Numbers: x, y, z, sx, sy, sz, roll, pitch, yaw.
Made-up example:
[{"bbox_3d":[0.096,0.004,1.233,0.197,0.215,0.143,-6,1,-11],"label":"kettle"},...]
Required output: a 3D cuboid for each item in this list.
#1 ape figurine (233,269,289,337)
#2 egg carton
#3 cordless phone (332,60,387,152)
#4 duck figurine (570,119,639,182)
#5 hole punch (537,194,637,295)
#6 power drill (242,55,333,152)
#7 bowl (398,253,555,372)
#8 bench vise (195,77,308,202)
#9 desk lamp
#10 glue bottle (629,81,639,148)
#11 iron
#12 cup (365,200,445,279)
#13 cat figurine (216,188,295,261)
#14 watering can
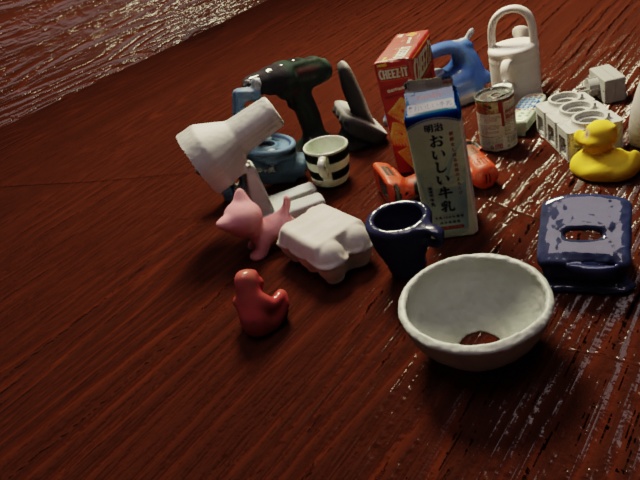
[{"bbox_3d":[-0.088,0.078,0.776,0.077,0.092,0.076,3,37,30],"label":"ape figurine"},{"bbox_3d":[0.008,0.003,0.870,0.107,0.069,0.149,-33,34,-24],"label":"egg carton"},{"bbox_3d":[0.069,-0.295,1.200,0.094,0.185,0.147,-20,31,-5],"label":"cordless phone"},{"bbox_3d":[0.434,-0.141,0.872,0.078,0.086,0.104,-36,36,-28],"label":"duck figurine"},{"bbox_3d":[0.322,0.004,0.693,0.108,0.091,0.101,1,35,27],"label":"hole punch"},{"bbox_3d":[-0.051,-0.287,1.225,0.075,0.209,0.230,14,43,41],"label":"power drill"},{"bbox_3d":[0.175,0.091,0.643,0.167,0.075,0.167,-12,31,8],"label":"bowl"},{"bbox_3d":[-0.143,-0.186,1.098,0.208,0.220,0.121,-27,33,-16],"label":"bench vise"},{"bbox_3d":[-0.120,-0.129,1.003,0.203,0.214,0.117,-22,31,-7],"label":"desk lamp"},{"bbox_3d":[0.521,-0.234,0.892,0.078,0.173,0.037,-27,32,-15],"label":"glue bottle"},{"bbox_3d":[0.244,-0.360,1.259,0.258,0.142,0.118,-22,31,-8],"label":"iron"},{"bbox_3d":[0.125,0.008,0.781,0.117,0.095,0.092,18,45,44],"label":"cup"},{"bbox_3d":[-0.100,-0.032,0.932,0.128,0.118,0.067,-19,31,-3],"label":"cat figurine"},{"bbox_3d":[0.394,-0.382,1.169,0.100,0.194,0.173,-10,32,12],"label":"watering can"}]
